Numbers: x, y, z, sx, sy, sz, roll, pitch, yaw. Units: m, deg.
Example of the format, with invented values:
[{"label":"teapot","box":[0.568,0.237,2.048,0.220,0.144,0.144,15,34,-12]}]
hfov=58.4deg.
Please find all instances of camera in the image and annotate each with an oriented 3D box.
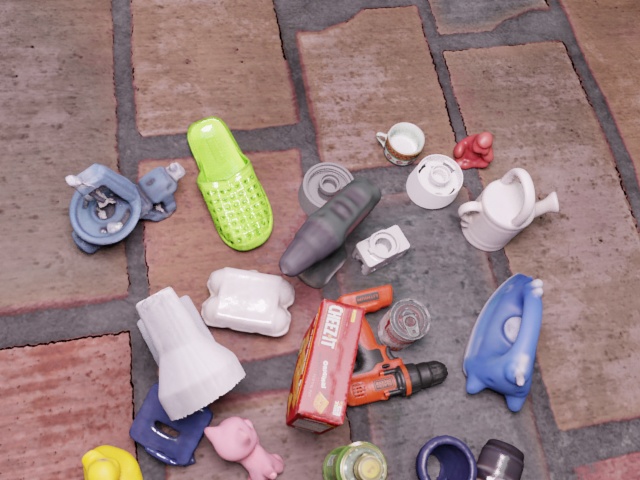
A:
[{"label":"camera","box":[0.287,0.394,0.892,0.143,0.101,0.137,28,67,4]}]

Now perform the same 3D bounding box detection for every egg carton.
[{"label":"egg carton","box":[-0.120,0.104,0.967,0.150,0.069,0.107,9,67,-4]}]

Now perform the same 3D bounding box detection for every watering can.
[{"label":"watering can","box":[0.341,-0.062,1.032,0.173,0.194,0.101,-23,73,-16]}]

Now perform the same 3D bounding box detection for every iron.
[{"label":"iron","box":[0.337,0.149,0.975,0.118,0.141,0.258,22,67,1]}]

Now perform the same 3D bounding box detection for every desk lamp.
[{"label":"desk lamp","box":[-0.205,0.164,0.852,0.118,0.213,0.203,-29,75,-18]}]

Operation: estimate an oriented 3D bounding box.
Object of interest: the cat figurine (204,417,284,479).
[{"label":"cat figurine","box":[-0.111,0.314,0.857,0.127,0.117,0.067,42,69,9]}]

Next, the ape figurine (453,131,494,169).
[{"label":"ape figurine","box":[0.311,-0.182,1.131,0.077,0.092,0.076,34,68,6]}]

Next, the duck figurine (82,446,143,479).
[{"label":"duck figurine","box":[-0.307,0.346,0.834,0.078,0.086,0.104,-41,79,-20]}]

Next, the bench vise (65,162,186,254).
[{"label":"bench vise","box":[-0.327,-0.085,0.931,0.121,0.219,0.208,35,68,7]}]

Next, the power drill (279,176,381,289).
[{"label":"power drill","box":[0.009,0.003,0.950,0.075,0.208,0.230,38,68,8]}]

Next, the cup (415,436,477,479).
[{"label":"cup","box":[0.184,0.368,0.890,0.091,0.095,0.118,15,67,-1]}]

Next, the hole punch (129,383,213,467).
[{"label":"hole punch","box":[-0.224,0.282,0.869,0.108,0.091,0.101,27,67,3]}]
